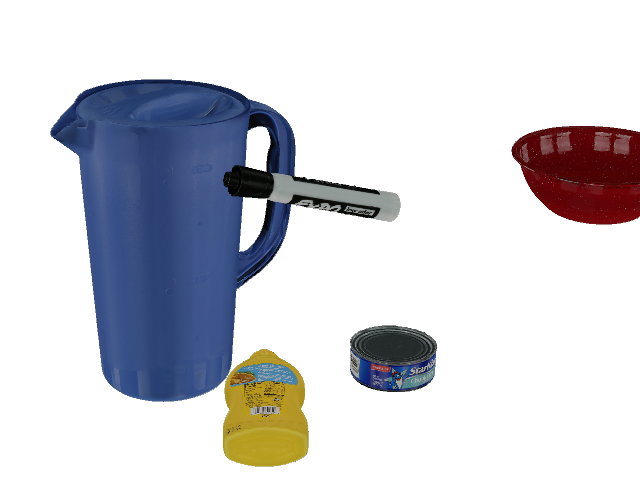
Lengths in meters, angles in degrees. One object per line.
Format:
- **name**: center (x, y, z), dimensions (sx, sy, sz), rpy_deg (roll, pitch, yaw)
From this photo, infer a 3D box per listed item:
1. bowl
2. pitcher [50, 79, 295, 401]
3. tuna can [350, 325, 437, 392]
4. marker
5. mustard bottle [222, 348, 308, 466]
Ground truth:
- **bowl**: center (0.260, -0.058, 1.003), dimensions (0.162, 0.055, 0.162), rpy_deg (-1, 25, 0)
- **pitcher**: center (-0.113, -0.001, 0.850), dimensions (0.149, 0.243, 0.144), rpy_deg (11, 25, 19)
- **tuna can**: center (0.072, 0.117, 1.055), dimensions (0.086, 0.034, 0.086), rpy_deg (1, 20, 0)
- **marker**: center (-0.004, -0.029, 0.654), dimensions (0.120, 0.020, 0.020), rpy_deg (8, -4, -32)
- **mustard bottle**: center (-0.066, 0.187, 1.265), dimensions (0.096, 0.058, 0.191), rpy_deg (-3, 27, -2)
